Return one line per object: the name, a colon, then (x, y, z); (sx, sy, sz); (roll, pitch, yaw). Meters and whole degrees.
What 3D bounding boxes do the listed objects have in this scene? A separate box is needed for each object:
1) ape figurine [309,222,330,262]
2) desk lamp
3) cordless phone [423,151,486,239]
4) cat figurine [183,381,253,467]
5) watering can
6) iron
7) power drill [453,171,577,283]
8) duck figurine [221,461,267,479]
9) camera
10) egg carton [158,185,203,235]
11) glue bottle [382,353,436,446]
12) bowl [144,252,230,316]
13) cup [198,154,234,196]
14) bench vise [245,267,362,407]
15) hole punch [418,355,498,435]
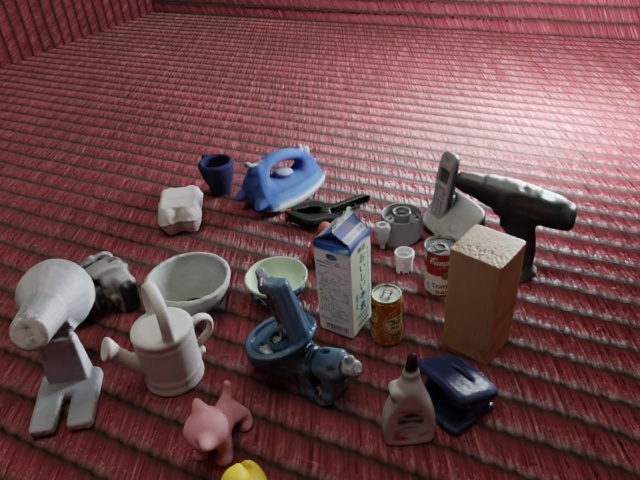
ape figurine: (0.011, 0.004, 1.211); (0.078, 0.092, 0.076); (-9, 35, -6)
desk lamp: (-0.423, 0.163, 0.920); (0.118, 0.214, 0.203); (-10, 35, -7)
cordless phone: (0.292, -0.088, 1.232); (0.094, 0.185, 0.147); (-20, 37, -21)
cat figurine: (-0.153, 0.263, 0.829); (0.067, 0.118, 0.128); (7, 36, 17)
watering can: (-0.260, 0.158, 0.927); (0.100, 0.194, 0.173); (21, 42, 33)
iron: (-0.088, -0.170, 1.434); (0.259, 0.142, 0.118); (-31, 42, -33)
power drill: (0.367, -0.026, 1.113); (0.229, 0.209, 0.076); (10, 37, 20)
duck figurine: (-0.106, 0.330, 0.754); (0.077, 0.086, 0.104); (1, 35, 9)
camera: (-0.446, 0.091, 1.128); (0.137, 0.101, 0.142); (-30, 42, -32)
egg carton: (-0.336, -0.076, 1.387); (0.107, 0.069, 0.150); (-8, 35, -5)
glue bottle: (0.126, 0.223, 0.807); (0.078, 0.173, 0.037); (-7, 34, -4)
bowl: (-0.252, 0.099, 1.117); (0.167, 0.075, 0.167); (-3, 34, 2)
cup: (-0.272, -0.169, 1.494); (0.092, 0.095, 0.117); (-27, 40, -29)
bench vise: (-0.029, 0.142, 0.901); (0.207, 0.220, 0.121); (5, 36, 14)
hole punch: (0.206, 0.220, 0.876); (0.101, 0.091, 0.108); (-25, 39, -27)
